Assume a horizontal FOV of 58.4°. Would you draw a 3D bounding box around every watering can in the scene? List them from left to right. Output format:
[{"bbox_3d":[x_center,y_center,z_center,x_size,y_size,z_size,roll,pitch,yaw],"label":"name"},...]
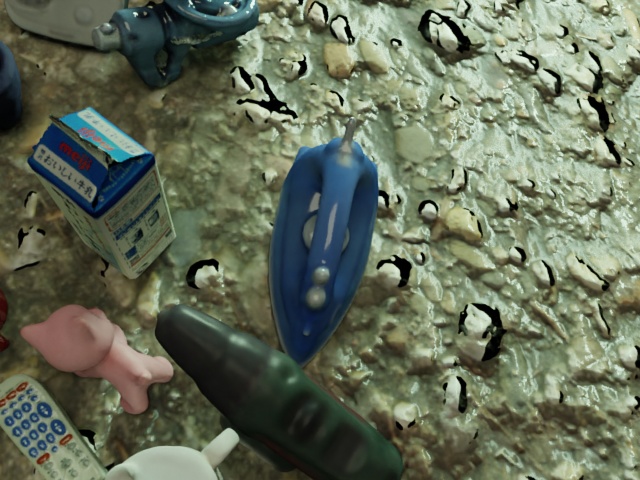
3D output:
[{"bbox_3d":[-0.135,0.231,0.475,0.101,0.194,0.173,22,68,1],"label":"watering can"}]

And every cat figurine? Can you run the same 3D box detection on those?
[{"bbox_3d":[-0.212,0.108,0.551,0.127,0.117,0.067,31,68,4],"label":"cat figurine"}]

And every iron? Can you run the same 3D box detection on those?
[{"bbox_3d":[0.006,0.002,0.610,0.118,0.141,0.258,11,68,-4],"label":"iron"}]

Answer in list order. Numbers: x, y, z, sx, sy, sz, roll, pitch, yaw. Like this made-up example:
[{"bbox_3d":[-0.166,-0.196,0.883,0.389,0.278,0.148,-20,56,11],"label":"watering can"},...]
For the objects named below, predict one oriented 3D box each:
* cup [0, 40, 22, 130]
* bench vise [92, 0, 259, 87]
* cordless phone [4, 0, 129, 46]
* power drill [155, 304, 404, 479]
[{"bbox_3d":[-0.378,-0.179,0.646,0.092,0.095,0.117,-7,71,-11],"label":"cup"},{"bbox_3d":[-0.153,-0.276,0.648,0.121,0.219,0.208,36,69,6],"label":"bench vise"},{"bbox_3d":[-0.305,-0.320,0.661,0.147,0.185,0.094,11,68,-4],"label":"cordless phone"},{"bbox_3d":[-0.042,0.153,0.511,0.229,0.208,0.076,33,69,5],"label":"power drill"}]
